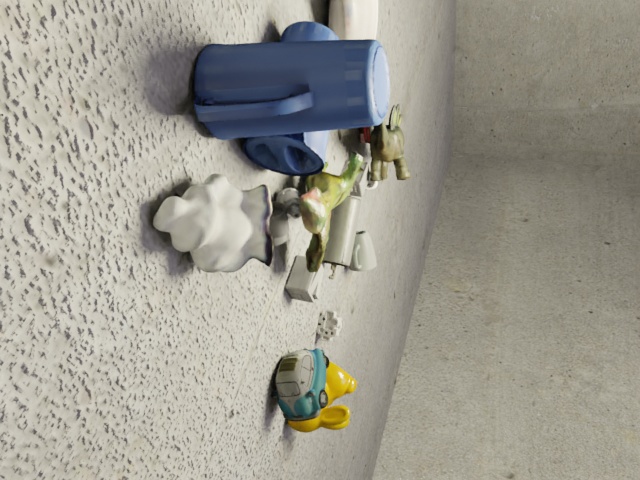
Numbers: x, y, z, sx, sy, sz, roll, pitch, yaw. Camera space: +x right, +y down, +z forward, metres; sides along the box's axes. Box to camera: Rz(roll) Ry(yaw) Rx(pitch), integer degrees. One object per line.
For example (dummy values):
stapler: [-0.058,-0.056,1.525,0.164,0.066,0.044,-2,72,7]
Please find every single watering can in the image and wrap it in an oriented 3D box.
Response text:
watering can: [0.061,-0.461,1.052,0.353,0.104,0.221,-60,153,-66]

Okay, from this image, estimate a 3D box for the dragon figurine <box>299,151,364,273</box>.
dragon figurine: [0.003,-0.053,1.056,0.406,0.122,0.245,72,34,-78]

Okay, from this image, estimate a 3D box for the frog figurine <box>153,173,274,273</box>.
frog figurine: [-0.152,-0.020,0.698,0.160,0.124,0.135,-2,113,-34]
